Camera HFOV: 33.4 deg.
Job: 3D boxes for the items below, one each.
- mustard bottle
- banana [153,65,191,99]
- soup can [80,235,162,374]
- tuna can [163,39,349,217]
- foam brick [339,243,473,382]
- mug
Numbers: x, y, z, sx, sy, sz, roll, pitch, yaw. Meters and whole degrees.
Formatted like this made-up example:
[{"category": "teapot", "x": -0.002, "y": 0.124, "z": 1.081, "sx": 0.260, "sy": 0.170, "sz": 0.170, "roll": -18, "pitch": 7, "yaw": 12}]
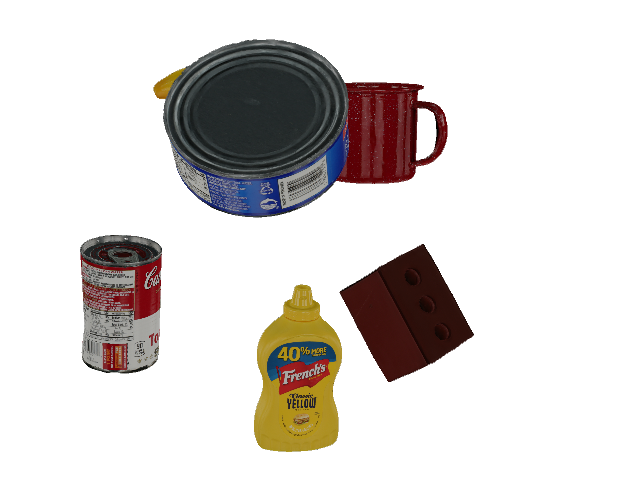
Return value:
[{"category": "mustard bottle", "x": -0.024, "y": 0.142, "z": 1.208, "sx": 0.096, "sy": 0.192, "sz": 0.058, "roll": -1, "pitch": 18, "yaw": -11}, {"category": "banana", "x": -0.080, "y": -0.168, "z": 1.139, "sx": 0.198, "sy": 0.037, "sz": 0.069, "roll": 10, "pitch": 44, "yaw": 19}, {"category": "soup can", "x": -0.171, "y": 0.054, "z": 0.911, "sx": 0.068, "sy": 0.102, "sz": 0.068, "roll": 4, "pitch": 19, "yaw": -2}, {"category": "tuna can", "x": -0.029, "y": -0.053, "z": 0.503, "sx": 0.086, "sy": 0.086, "sz": 0.034, "roll": 0, "pitch": -36, "yaw": 4}, {"category": "foam brick", "x": 0.062, "y": 0.053, "z": 0.769, "sx": 0.052, "sy": 0.078, "sz": 0.051, "roll": -26, "pitch": -5, "yaw": -41}, {"category": "mug", "x": 0.055, "y": -0.094, "z": 0.930, "sx": 0.117, "sy": 0.081, "sz": 0.093, "roll": 5, "pitch": 12, "yaw": 23}]
